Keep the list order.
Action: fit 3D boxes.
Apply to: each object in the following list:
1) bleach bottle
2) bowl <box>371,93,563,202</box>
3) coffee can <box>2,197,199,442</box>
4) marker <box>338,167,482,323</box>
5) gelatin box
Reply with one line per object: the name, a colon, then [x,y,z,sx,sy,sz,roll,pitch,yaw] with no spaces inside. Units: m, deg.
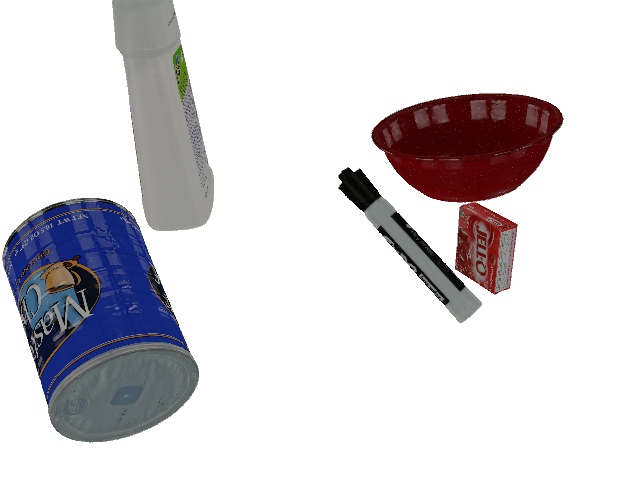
bleach bottle: [-0.144,-0.134,0.957,0.068,0.251,0.102,-6,38,-1]
bowl: [0.127,-0.075,0.915,0.162,0.055,0.162,-8,24,3]
coffee can: [-0.157,0.055,0.751,0.102,0.140,0.103,-19,-36,-14]
marker: [0.054,0.001,0.671,0.020,0.121,0.020,-41,-5,-4]
gelatin box: [0.195,0.008,1.270,0.030,0.089,0.073,-17,33,-29]
